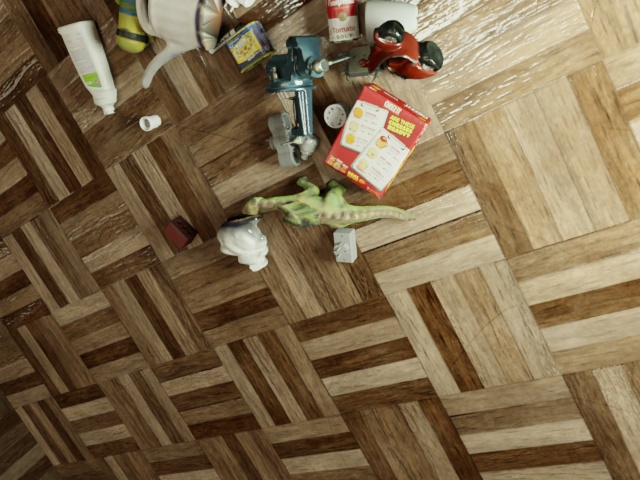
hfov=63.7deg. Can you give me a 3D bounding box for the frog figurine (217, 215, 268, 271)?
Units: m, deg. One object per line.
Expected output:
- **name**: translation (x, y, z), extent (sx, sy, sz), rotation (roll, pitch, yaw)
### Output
- **frog figurine**: translation (-0.212, 0.016, 1.431), extent (0.137, 0.123, 0.158), rotation (-9, 97, 8)

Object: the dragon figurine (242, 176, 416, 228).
- **dragon figurine**: translation (0.004, -0.062, 1.229), extent (0.411, 0.246, 0.120), rotation (9, 112, 23)

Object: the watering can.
- **watering can**: translation (-0.350, -0.521, 1.265), extent (0.225, 0.106, 0.340), rotation (19, 121, 11)
